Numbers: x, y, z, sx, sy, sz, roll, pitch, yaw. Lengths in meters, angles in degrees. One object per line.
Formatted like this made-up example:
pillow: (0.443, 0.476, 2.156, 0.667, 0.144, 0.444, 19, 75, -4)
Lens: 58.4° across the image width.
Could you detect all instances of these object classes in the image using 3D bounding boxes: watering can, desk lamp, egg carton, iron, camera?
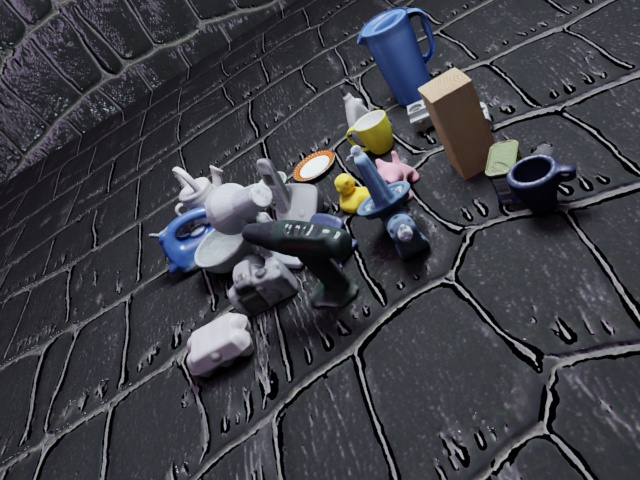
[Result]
watering can: (-0.348, -0.140, 1.638, 0.100, 0.195, 0.173, 0, 47, 40)
desk lamp: (-0.139, -0.043, 1.328, 0.202, 0.214, 0.118, 1, 48, 41)
egg carton: (-0.209, 0.220, 1.194, 0.150, 0.070, 0.107, -29, 34, 7)
iron: (-0.318, -0.029, 1.525, 0.258, 0.142, 0.118, -35, 34, -1)
camera: (-0.137, 0.078, 1.279, 0.143, 0.101, 0.136, -27, 35, 10)

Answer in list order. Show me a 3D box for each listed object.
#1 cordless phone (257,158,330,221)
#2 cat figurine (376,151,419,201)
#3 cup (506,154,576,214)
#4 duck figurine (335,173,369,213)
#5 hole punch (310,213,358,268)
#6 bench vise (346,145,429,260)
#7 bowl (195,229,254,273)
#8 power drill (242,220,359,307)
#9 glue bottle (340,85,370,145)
cordless phone: (-0.075, -0.119, 1.393, 0.147, 0.185, 0.094, 4, 49, 42)
cat figurine: (0.165, -0.146, 1.286, 0.067, 0.118, 0.128, -10, 41, 31)
cup: (0.409, -0.096, 1.039, 0.117, 0.095, 0.092, -3, 45, 37)
duck figurine: (0.071, -0.117, 1.356, 0.077, 0.086, 0.104, -41, 35, -9)
hole punch: (0.012, 0.004, 1.253, 0.108, 0.091, 0.101, 12, 55, 47)
bench vise: (0.139, -0.084, 1.139, 0.121, 0.220, 0.206, -40, 35, -9)
bowl: (-0.227, 0.028, 1.439, 0.167, 0.075, 0.167, -22, 36, 17)
power drill: (-0.022, 0.041, 1.132, 0.228, 0.209, 0.076, -5, 44, 36)
glue bottle: (0.096, -0.341, 1.531, 0.078, 0.174, 0.037, -47, 36, -18)
